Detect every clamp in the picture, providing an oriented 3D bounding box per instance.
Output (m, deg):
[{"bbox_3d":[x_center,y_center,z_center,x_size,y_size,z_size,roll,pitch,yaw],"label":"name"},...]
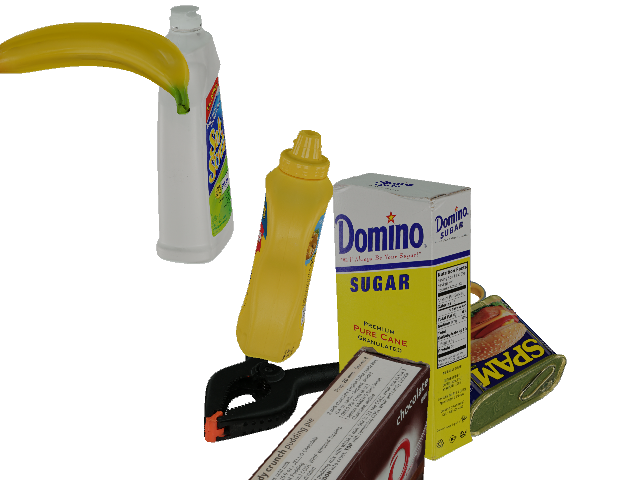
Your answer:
[{"bbox_3d":[-0.043,0.147,1.098,0.165,0.036,0.209,15,29,20],"label":"clamp"}]

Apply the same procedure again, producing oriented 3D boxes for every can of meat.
[{"bbox_3d":[0.141,0.103,0.904,0.102,0.057,0.084,-25,53,-23],"label":"can of meat"}]

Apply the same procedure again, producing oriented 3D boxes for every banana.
[{"bbox_3d":[-0.188,-0.156,0.901,0.198,0.069,0.037,13,-40,18],"label":"banana"}]

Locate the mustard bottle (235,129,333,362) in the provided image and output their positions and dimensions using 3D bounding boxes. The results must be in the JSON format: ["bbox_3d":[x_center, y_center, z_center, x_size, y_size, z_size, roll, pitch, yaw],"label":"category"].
[{"bbox_3d":[-0.027,0.000,0.898,0.058,0.192,0.096,13,22,1],"label":"mustard bottle"}]

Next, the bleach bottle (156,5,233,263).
[{"bbox_3d":[-0.133,-0.109,1.085,0.068,0.251,0.102,5,27,13],"label":"bleach bottle"}]

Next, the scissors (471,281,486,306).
[{"bbox_3d":[0.094,0.062,1.170,0.201,0.016,0.096,-7,41,-33],"label":"scissors"}]

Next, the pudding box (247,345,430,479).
[{"bbox_3d":[0.008,0.112,0.456,0.039,0.090,0.113,15,34,22],"label":"pudding box"}]

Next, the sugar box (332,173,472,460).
[{"bbox_3d":[0.054,0.048,0.712,0.048,0.176,0.094,-17,19,-39],"label":"sugar box"}]
